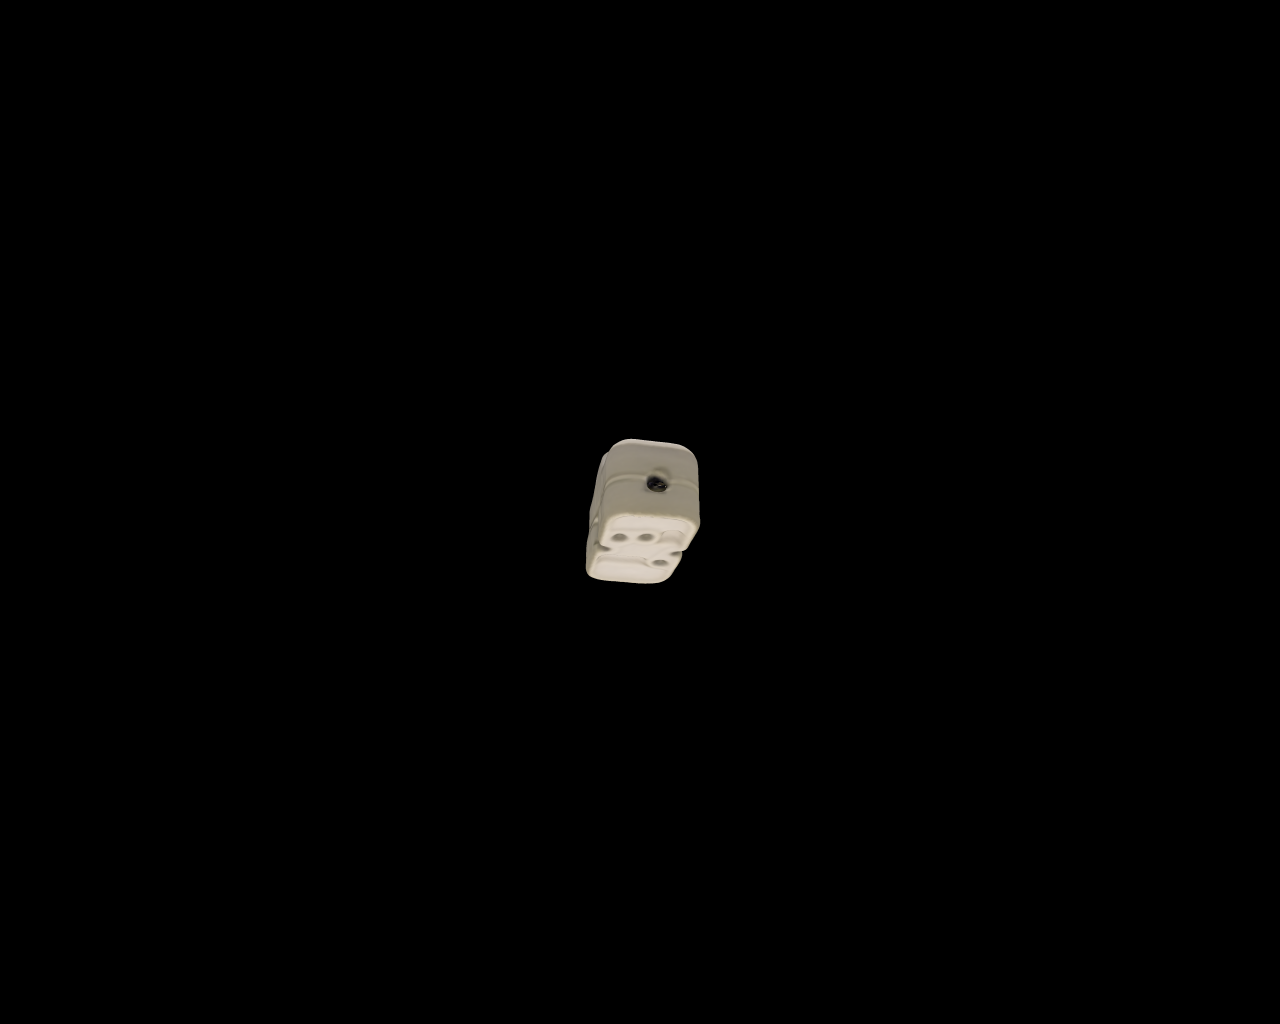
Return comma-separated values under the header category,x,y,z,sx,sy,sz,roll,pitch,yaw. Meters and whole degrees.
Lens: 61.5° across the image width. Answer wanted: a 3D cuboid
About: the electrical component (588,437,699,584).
category,x,y,z,sx,sy,sz,roll,pitch,yaw
electrical component,0.001,-0.003,0.650,0.054,0.059,0.095,5,-28,-10
